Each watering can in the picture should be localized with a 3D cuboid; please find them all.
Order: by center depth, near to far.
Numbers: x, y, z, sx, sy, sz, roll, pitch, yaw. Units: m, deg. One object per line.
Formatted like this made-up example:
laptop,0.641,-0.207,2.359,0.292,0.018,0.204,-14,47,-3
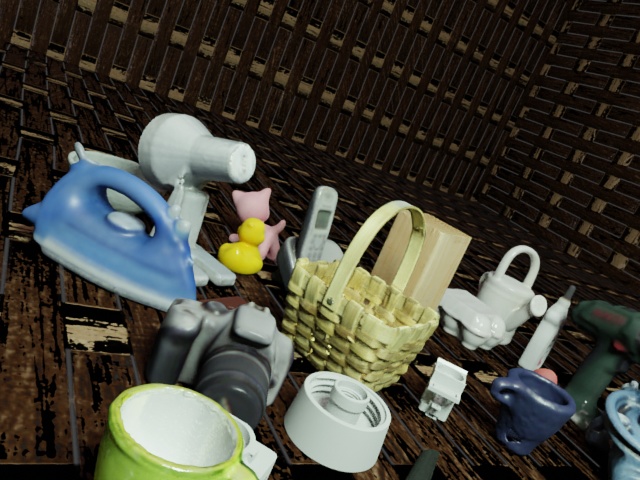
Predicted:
watering can,0.376,0.105,1.132,0.101,0.194,0.172,8,21,-44

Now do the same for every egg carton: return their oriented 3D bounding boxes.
egg carton,0.274,0.146,1.080,0.108,0.069,0.149,9,20,-42

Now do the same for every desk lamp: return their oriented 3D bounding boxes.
desk lamp,-0.188,-0.068,0.863,0.202,0.213,0.118,32,18,31

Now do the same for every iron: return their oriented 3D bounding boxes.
iron,-0.246,-0.017,0.744,0.258,0.141,0.119,26,15,12

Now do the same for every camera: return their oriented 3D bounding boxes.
camera,-0.096,0.121,0.566,0.143,0.101,0.136,21,15,-8

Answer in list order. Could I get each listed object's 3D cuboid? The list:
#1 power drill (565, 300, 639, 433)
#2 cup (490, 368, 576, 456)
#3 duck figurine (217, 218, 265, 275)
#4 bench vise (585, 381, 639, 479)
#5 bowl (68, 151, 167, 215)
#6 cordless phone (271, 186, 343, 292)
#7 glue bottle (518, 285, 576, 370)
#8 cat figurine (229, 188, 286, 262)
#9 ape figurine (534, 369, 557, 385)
power drill,0.466,0.202,0.902,0.076,0.208,0.229,17,16,-22
cup,0.255,0.225,0.736,0.118,0.095,0.091,17,16,-20
duck figurine,-0.123,0.005,0.955,0.077,0.086,0.105,25,15,8
bench vise,0.440,0.220,0.779,0.121,0.220,0.207,22,15,-4
bowl,-0.345,-0.086,0.963,0.167,0.075,0.167,21,15,-6
cordless phone,0.009,0.003,0.961,0.093,0.185,0.148,33,18,33
glue bottle,0.423,0.160,1.053,0.037,0.173,0.078,31,17,28
cat figurine,-0.113,-0.037,1.053,0.127,0.118,0.067,33,18,32
ape figurine,0.308,0.225,0.819,0.078,0.092,0.076,16,17,-25
